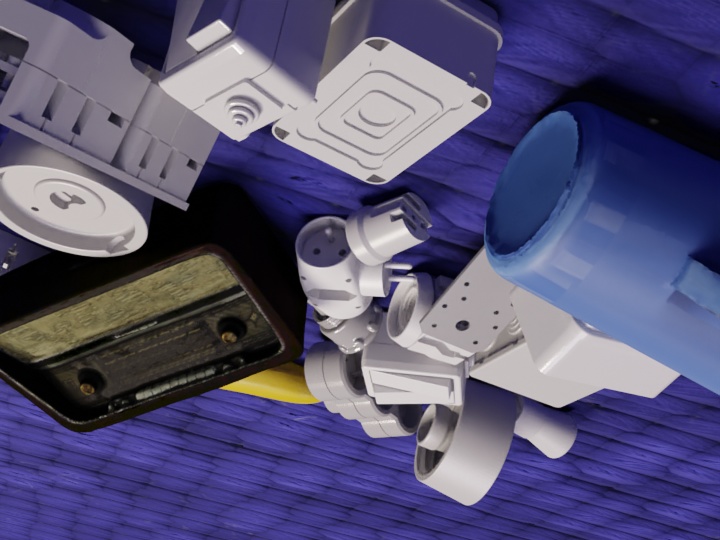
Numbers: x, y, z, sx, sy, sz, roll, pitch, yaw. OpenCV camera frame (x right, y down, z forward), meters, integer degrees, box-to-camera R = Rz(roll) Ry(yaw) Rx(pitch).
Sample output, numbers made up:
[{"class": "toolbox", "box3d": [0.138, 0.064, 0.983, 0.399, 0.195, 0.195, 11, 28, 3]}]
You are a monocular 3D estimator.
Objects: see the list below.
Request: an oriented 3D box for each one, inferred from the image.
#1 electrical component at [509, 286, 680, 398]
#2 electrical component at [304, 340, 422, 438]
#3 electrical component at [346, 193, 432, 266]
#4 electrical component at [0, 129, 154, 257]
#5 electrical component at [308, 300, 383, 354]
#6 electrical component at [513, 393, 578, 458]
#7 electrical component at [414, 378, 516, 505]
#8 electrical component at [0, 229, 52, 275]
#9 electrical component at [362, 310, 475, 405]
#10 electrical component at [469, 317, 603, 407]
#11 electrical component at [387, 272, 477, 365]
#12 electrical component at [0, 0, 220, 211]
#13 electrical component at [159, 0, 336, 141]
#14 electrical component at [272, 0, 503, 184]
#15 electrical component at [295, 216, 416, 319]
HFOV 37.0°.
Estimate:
[{"class": "electrical component", "box3d": [0.167, 0.032, 0.718, 0.113, 0.078, 0.057, 14, 132, -29]}, {"class": "electrical component", "box3d": [-0.009, 0.108, 0.965, 0.074, 0.052, 0.138, -10, 146, 32]}, {"class": "electrical component", "box3d": [0.020, -0.028, 0.722, 0.046, 0.040, 0.040, -22, 139, 37]}, {"class": "electrical component", "box3d": [-0.185, -0.062, 0.704, 0.108, 0.060, 0.108, 8, 152, 4]}, {"class": "electrical component", "box3d": [-0.016, 0.032, 0.840, 0.048, 0.048, 0.062, -20, 133, 43]}, {"class": "electrical component", "box3d": [0.159, 0.139, 0.979, 0.065, 0.044, 0.044, 29, 147, -23]}, {"class": "electrical component", "box3d": [0.085, 0.146, 0.951, 0.060, 0.108, 0.108, 23, 150, -10]}, {"class": "electrical component", "box3d": [-0.324, 0.022, 0.902, 0.089, 0.061, 0.150, 28, 147, -29]}, {"class": "electrical component", "box3d": [0.053, 0.075, 0.876, 0.096, 0.061, 0.061, 5, 151, 10]}, {"class": "electrical component", "box3d": [0.146, 0.060, 0.831, 0.100, 0.048, 0.100, 21, 150, -19]}, {"class": "electrical component", "box3d": [0.057, 0.034, 0.805, 0.057, 0.058, 0.078, 17, 151, -19]}, {"class": "electrical component", "box3d": [-0.155, -0.095, 0.549, 0.105, 0.060, 0.186, 26, 179, 15]}, {"class": "electrical component", "box3d": [-0.057, -0.114, 0.530, 0.062, 0.096, 0.061, -18, 141, 40]}, {"class": "electrical component", "box3d": [0.013, -0.103, 0.568, 0.078, 0.057, 0.113, 24, 149, -24]}, {"class": "electrical component", "box3d": [0.000, 0.000, 0.774, 0.079, 0.043, 0.077, 3, 151, 13]}]
